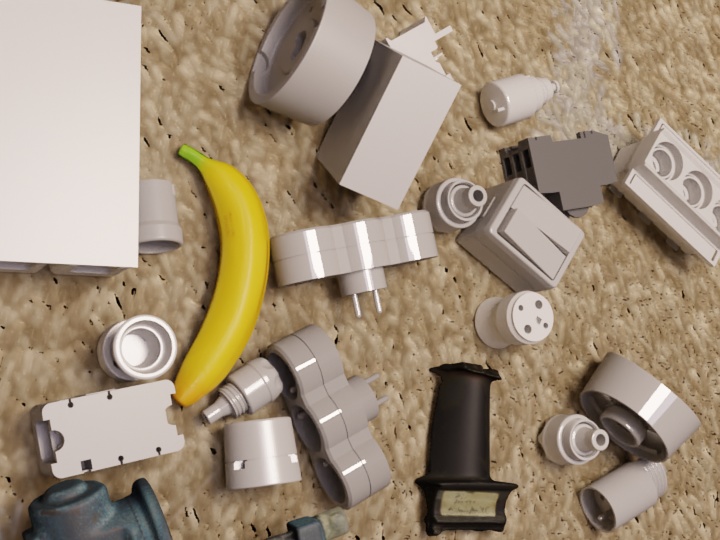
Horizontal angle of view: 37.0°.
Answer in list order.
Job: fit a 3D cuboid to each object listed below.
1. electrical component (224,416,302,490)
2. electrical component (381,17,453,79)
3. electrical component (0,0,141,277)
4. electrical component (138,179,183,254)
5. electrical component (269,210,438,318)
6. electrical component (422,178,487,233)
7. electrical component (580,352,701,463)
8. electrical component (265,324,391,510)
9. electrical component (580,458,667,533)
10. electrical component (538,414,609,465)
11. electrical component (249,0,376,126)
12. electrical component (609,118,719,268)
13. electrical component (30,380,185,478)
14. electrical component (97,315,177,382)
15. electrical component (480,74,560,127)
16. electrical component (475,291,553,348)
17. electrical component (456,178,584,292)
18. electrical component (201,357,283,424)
[{"bbox_3d":[-0.073,0.134,0.788,0.055,0.055,0.047,-2,80,-27],"label":"electrical component"},{"bbox_3d":[0.043,-0.168,0.898,0.081,0.042,0.063,-34,102,-26],"label":"electrical component"},{"bbox_3d":[-0.213,-0.092,0.748,0.105,0.060,0.186,3,81,-26],"label":"electrical component"},{"bbox_3d":[-0.151,-0.039,0.783,0.040,0.040,0.046,-1,76,-27],"label":"electrical component"},{"bbox_3d":[0.000,0.000,0.844,0.138,0.052,0.073,-11,87,-27],"label":"electrical component"},{"bbox_3d":[0.081,-0.055,0.887,0.043,0.062,0.043,4,81,-26],"label":"electrical component"},{"bbox_3d":[0.241,0.116,0.925,0.064,0.099,0.099,-46,103,-18],"label":"electrical component"},{"bbox_3d":[-0.011,0.105,0.823,0.074,0.052,0.138,-26,94,-27],"label":"electrical component"},{"bbox_3d":[0.237,0.191,0.939,0.081,0.043,0.043,-22,93,-27],"label":"electrical component"},{"bbox_3d":[0.184,0.143,0.909,0.043,0.062,0.043,4,81,-26],"label":"electrical component"},{"bbox_3d":[-0.031,-0.162,0.825,0.060,0.108,0.108,26,72,-27],"label":"electrical component"},{"bbox_3d":[0.292,-0.068,0.993,0.121,0.063,0.078,39,68,-16],"label":"electrical component"},{"bbox_3d":[-0.175,0.108,0.739,0.089,0.056,0.050,-10,87,-27],"label":"electrical component"},{"bbox_3d":[-0.158,0.056,0.756,0.045,0.055,0.045,4,81,-26],"label":"electrical component"},{"bbox_3d":[0.142,-0.152,0.944,0.078,0.040,0.040,-20,92,-27],"label":"electrical component"},{"bbox_3d":[0.129,0.042,0.901,0.045,0.055,0.045,4,80,-26],"label":"electrical component"},{"bbox_3d":[0.144,-0.024,0.915,0.096,0.061,0.061,39,68,-16],"label":"electrical component"},{"bbox_3d":[-0.089,0.093,0.797,0.061,0.035,0.035,-33,98,-25],"label":"electrical component"}]
